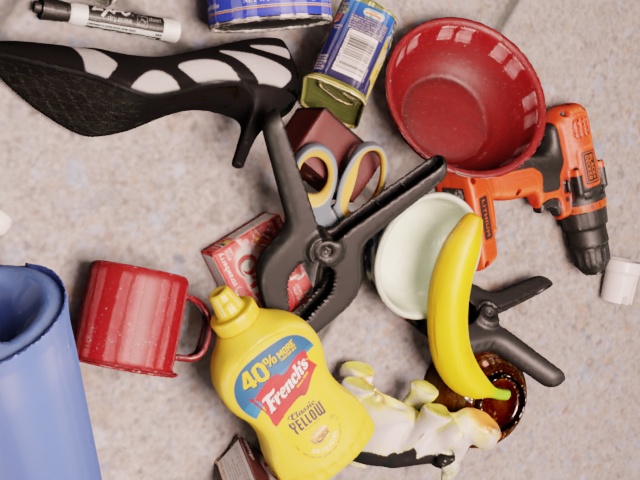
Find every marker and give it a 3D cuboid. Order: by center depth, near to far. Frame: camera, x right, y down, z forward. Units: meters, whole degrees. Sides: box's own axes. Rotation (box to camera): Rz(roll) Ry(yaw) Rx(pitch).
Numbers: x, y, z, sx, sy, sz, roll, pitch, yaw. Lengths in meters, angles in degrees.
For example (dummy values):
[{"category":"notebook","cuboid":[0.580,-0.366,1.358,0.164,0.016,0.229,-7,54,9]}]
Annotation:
[{"category":"marker","cuboid":[-0.171,-0.178,0.860,0.120,0.020,0.020,4,94,-30]}]

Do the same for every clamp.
[{"category":"clamp","cuboid":[0.012,0.000,0.906,0.164,0.036,0.210,7,112,-17]},{"category":"clamp","cuboid":[0.165,0.071,1.055,0.171,0.039,0.120,19,49,-13]}]

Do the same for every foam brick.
[{"category":"foam brick","cuboid":[0.005,-0.076,0.954,0.078,0.053,0.051,38,77,-27]}]

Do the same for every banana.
[{"category":"banana","cuboid":[0.129,0.072,0.985,0.069,0.037,0.198,-23,116,-24]}]

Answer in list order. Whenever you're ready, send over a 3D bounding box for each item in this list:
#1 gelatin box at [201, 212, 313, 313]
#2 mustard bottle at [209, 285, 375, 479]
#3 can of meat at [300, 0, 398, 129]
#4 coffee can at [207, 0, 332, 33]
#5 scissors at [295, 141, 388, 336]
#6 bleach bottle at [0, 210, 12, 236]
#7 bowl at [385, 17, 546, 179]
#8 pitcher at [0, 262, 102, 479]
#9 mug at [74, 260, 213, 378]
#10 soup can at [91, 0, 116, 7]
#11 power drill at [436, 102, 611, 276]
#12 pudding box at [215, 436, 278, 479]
[{"category":"gelatin box","cuboid":[-0.053,0.031,0.947,0.073,0.030,0.089,-32,111,-22]},{"category":"mustard bottle","cuboid":[-0.036,0.116,0.895,0.096,0.058,0.191,-36,113,-11]},{"category":"can of meat","cuboid":[0.026,-0.154,0.928,0.057,0.102,0.084,24,80,1]},{"category":"coffee can","cuboid":[-0.046,-0.245,0.870,0.102,0.103,0.140,-8,97,-29]},{"category":"scissors","cuboid":[-0.006,0.001,0.933,0.096,0.016,0.202,21,101,-24]},{"category":"bleach bottle","cuboid":[-0.339,0.057,0.770,0.102,0.068,0.250,39,79,-28]},{"category":"bowl","cuboid":[0.127,-0.124,0.996,0.162,0.055,0.162,6,71,-17]},{"category":"pitcher","cuboid":[-0.229,0.150,0.767,0.149,0.145,0.243,-28,129,-30]},{"category":"mug","cuboid":[-0.142,0.065,0.865,0.117,0.093,0.081,13,84,-23]},{"category":"soup can","cuboid":[-0.153,-0.240,0.834,0.102,0.069,0.068,-48,116,-15]},{"category":"power drill","cuboid":[0.212,-0.031,1.077,0.187,0.057,0.184,-20,102,-29]},{"category":"pudding box","cuboid":[-0.040,0.233,0.931,0.039,0.114,0.090,-46,117,1]}]
